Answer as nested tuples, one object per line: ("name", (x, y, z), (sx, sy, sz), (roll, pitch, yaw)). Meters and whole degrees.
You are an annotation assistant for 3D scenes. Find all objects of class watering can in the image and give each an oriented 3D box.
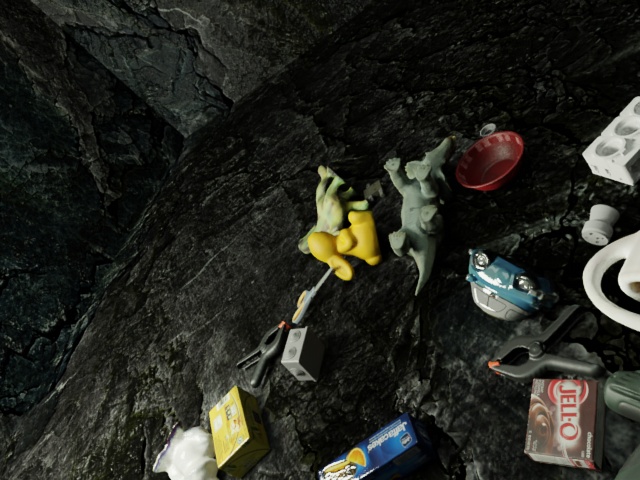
("watering can", (0.523, 0.041, 0.659), (0.227, 0.102, 0.349), (-54, 30, -15))

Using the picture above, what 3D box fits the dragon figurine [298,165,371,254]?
("dragon figurine", (0.005, -0.075, 1.485), (0.242, 0.121, 0.416), (-53, 24, 6))

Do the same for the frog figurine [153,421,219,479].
("frog figurine", (-0.276, 0.504, 1.159), (0.160, 0.120, 0.140), (23, 59, 22))
